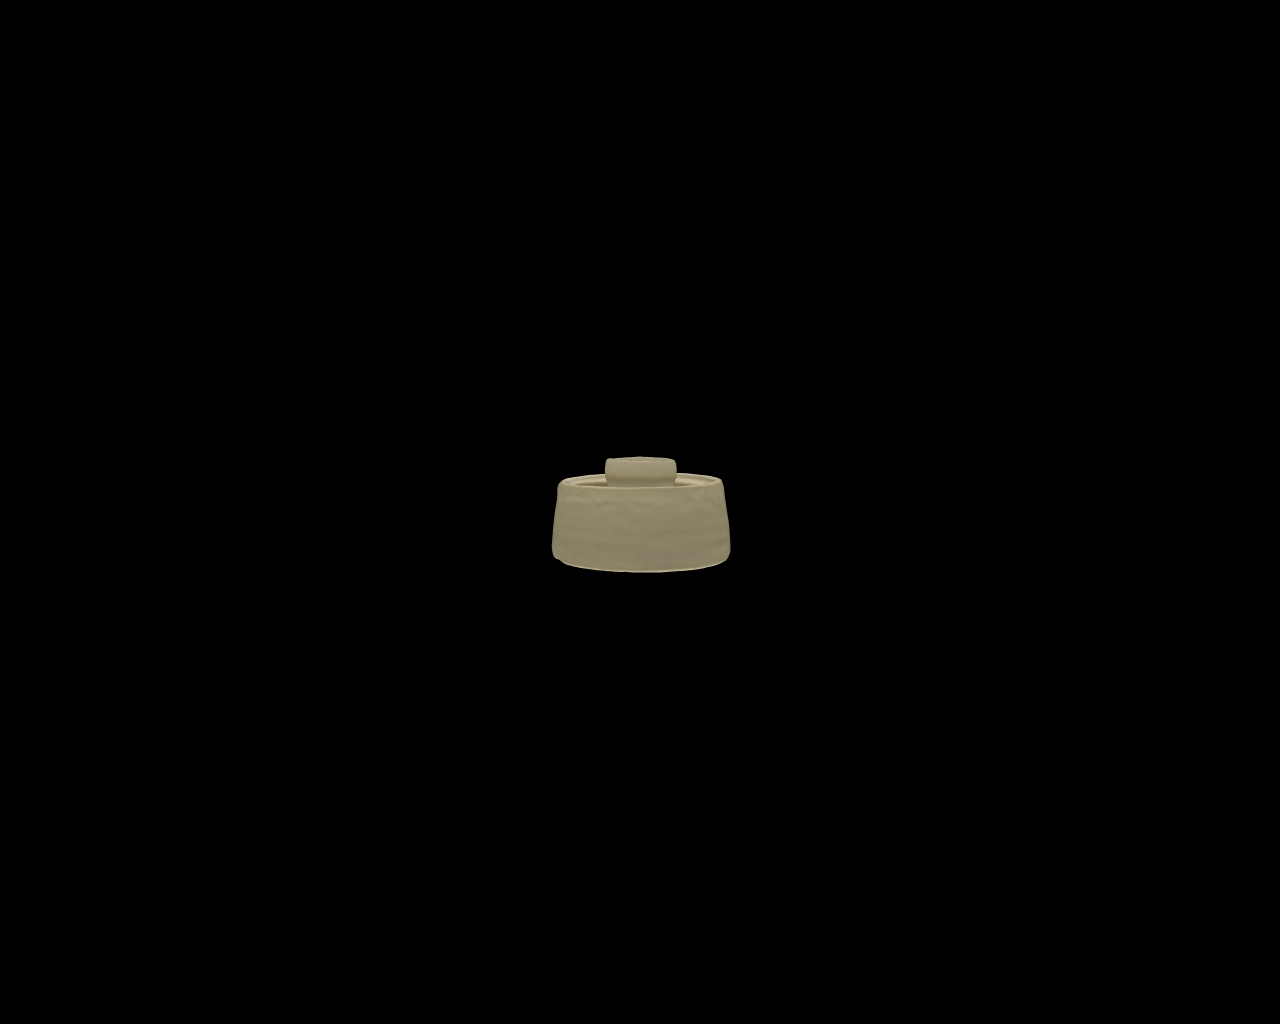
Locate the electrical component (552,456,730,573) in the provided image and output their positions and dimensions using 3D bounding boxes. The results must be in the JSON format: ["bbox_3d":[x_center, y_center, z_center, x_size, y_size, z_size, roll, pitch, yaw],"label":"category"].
[{"bbox_3d":[0.001,-0.003,0.650,0.108,0.060,0.108,0,7,0],"label":"electrical component"}]
